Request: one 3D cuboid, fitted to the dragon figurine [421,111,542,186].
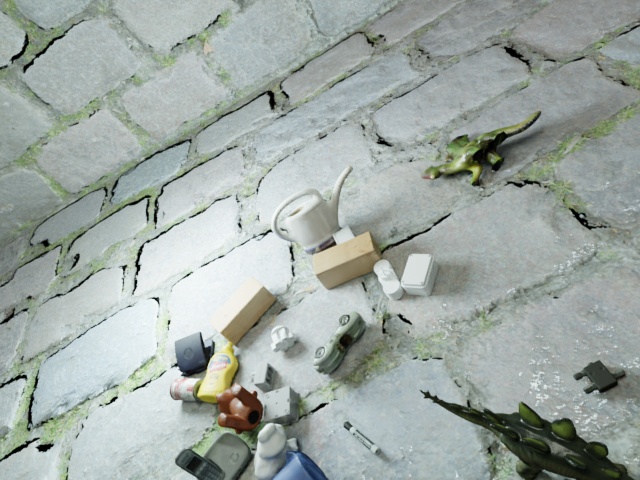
[{"bbox_3d":[0.518,-0.318,1.731,0.411,0.120,0.246,-38,32,-5],"label":"dragon figurine"}]

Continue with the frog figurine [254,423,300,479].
[{"bbox_3d":[-0.126,0.530,1.290,0.122,0.140,0.156,-5,-42,34],"label":"frog figurine"}]

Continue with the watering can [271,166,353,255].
[{"bbox_3d":[0.005,-0.089,1.770,0.347,0.221,0.106,-31,21,5],"label":"watering can"}]
